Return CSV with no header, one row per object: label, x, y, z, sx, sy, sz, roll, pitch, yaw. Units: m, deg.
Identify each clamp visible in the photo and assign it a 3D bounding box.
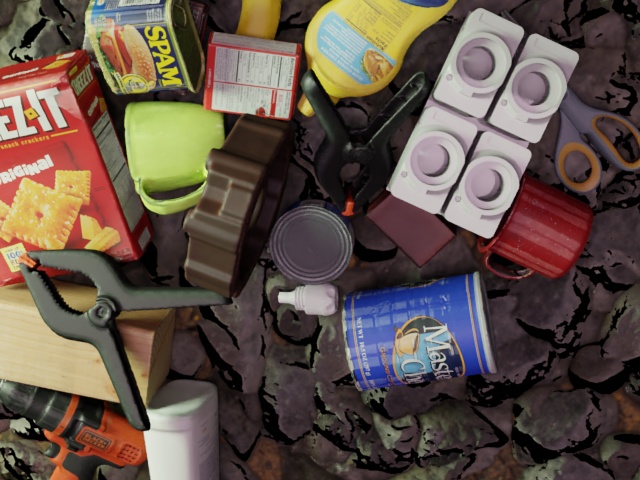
clamp,-0.213,0.082,1.064,0.210,0.036,0.164,27,91,2
clamp,0.046,-0.097,1.032,0.120,0.039,0.171,-2,136,1

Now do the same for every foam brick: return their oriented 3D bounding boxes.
foam brick,0.092,-0.021,1.069,0.078,0.053,0.051,43,109,-8

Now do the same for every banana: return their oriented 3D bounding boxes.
banana,-0.070,-0.240,1.030,0.069,0.037,0.198,11,109,3

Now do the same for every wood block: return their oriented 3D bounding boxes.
wood block,-0.269,0.102,1.142,0.206,0.090,0.090,11,109,5

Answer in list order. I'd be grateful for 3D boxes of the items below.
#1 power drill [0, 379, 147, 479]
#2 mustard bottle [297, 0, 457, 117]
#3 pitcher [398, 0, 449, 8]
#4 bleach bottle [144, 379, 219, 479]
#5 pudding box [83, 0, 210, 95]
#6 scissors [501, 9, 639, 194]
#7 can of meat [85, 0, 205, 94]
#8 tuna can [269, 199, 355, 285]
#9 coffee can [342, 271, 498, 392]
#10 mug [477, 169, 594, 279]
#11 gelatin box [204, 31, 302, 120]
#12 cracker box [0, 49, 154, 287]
power drill,-0.306,0.246,1.194,0.184,0.057,0.188,30,113,-18
mustard bottle,0.042,-0.195,1.016,0.096,0.058,0.192,37,109,-7
pitcher,0.111,-0.316,0.863,0.149,0.144,0.243,29,115,11
bleach bottle,-0.146,0.287,1.177,0.068,0.102,0.251,4,108,17
pudding box,-0.173,-0.203,1.056,0.113,0.039,0.090,16,110,4
scissors,0.226,-0.124,1.035,0.201,0.016,0.096,37,109,-4
can of meat,-0.162,-0.185,0.997,0.084,0.057,0.102,-2,137,11
tuna can,-0.007,0.001,1.100,0.086,0.033,0.086,3,108,8
coffee can,0.102,0.093,1.077,0.140,0.102,0.103,-10,106,12
mug,0.205,-0.005,1.042,0.081,0.093,0.117,25,126,-5
gelatin box,-0.065,-0.158,1.028,0.089,0.030,0.073,7,128,-2
cracker box,-0.283,-0.068,1.081,0.164,0.072,0.213,-10,118,12
